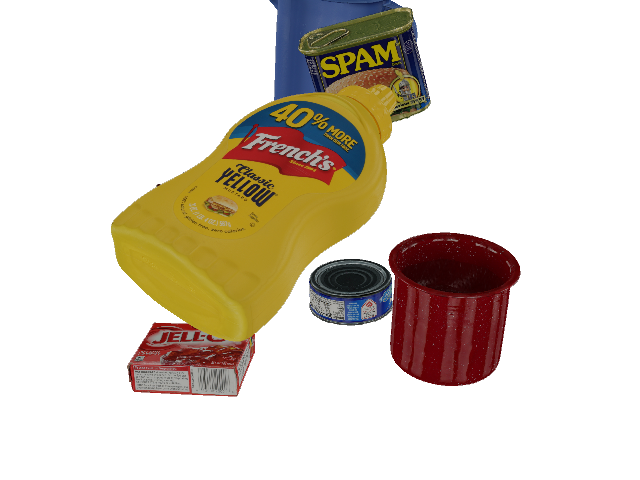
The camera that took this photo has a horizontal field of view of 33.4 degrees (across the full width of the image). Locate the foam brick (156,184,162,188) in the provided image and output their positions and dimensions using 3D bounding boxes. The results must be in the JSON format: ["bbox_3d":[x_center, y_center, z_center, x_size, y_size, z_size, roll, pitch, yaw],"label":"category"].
[{"bbox_3d":[-0.140,-0.027,1.157,0.078,0.051,0.053,1,27,-9],"label":"foam brick"}]

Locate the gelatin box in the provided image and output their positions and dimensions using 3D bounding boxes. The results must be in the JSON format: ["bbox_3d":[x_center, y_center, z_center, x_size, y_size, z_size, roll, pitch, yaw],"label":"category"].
[{"bbox_3d":[-0.103,0.095,0.867,0.089,0.030,0.073,1,22,8],"label":"gelatin box"}]

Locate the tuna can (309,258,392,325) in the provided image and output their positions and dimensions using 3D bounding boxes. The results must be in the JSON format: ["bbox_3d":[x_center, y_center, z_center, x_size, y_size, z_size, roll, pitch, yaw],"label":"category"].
[{"bbox_3d":[0.031,0.051,1.088,0.086,0.034,0.086,-2,25,1],"label":"tuna can"}]

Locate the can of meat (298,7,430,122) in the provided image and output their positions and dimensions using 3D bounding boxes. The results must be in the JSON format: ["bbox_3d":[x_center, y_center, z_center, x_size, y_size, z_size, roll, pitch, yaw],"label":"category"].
[{"bbox_3d":[0.041,-0.148,0.939,0.102,0.084,0.057,-13,28,10],"label":"can of meat"}]

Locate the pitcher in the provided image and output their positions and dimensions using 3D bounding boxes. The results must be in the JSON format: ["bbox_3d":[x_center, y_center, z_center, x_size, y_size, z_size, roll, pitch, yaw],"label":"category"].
[{"bbox_3d":[0.014,-0.188,1.288,0.144,0.243,0.149,-8,29,-26],"label":"pitcher"}]

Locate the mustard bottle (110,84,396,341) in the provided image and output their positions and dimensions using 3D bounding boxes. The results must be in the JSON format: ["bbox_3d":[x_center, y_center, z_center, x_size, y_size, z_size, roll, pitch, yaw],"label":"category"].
[{"bbox_3d":[-0.019,-0.032,0.600,0.096,0.058,0.191,29,54,26],"label":"mustard bottle"}]

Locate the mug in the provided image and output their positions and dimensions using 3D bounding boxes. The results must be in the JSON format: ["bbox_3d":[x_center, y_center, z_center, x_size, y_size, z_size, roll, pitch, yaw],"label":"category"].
[{"bbox_3d":[0.088,0.046,0.781,0.093,0.081,0.117,-11,31,-23],"label":"mug"}]
